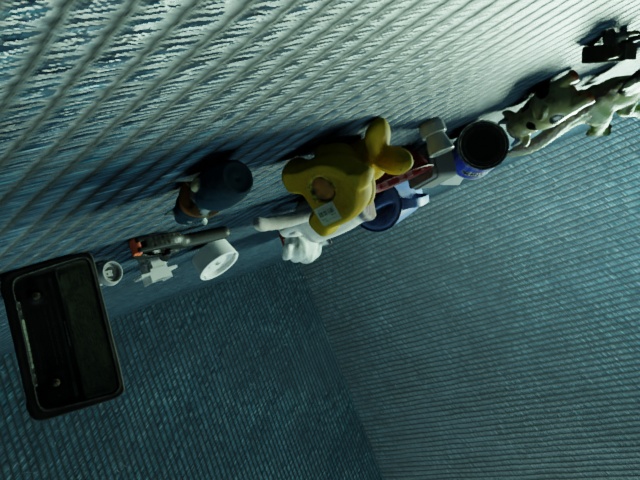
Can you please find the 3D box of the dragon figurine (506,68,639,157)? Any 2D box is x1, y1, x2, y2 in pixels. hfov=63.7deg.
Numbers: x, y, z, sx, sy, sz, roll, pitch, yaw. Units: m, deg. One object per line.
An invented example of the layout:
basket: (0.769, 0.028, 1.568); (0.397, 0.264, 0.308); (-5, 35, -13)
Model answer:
dragon figurine: (0.582, -0.292, 1.036); (0.411, 0.123, 0.240); (-30, -11, -4)

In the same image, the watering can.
watering can: (0.003, -0.057, 1.126); (0.223, 0.104, 0.347); (-24, -7, 15)

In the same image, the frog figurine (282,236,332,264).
frog figurine: (-0.062, 0.015, 1.511); (0.123, 0.135, 0.162); (12, 42, 43)
